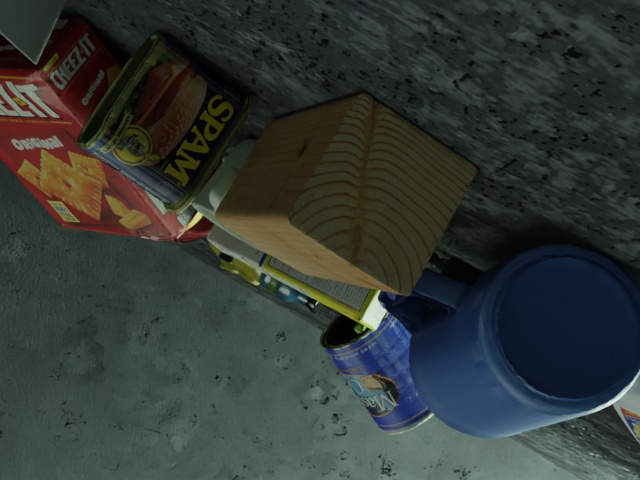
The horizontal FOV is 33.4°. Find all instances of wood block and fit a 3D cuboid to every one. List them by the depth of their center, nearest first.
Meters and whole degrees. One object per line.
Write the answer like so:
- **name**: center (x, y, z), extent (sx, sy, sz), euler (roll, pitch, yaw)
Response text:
- **wood block**: center (0.007, -0.029, 0.716), extent (0.090, 0.091, 0.206), euler (32, 173, -15)

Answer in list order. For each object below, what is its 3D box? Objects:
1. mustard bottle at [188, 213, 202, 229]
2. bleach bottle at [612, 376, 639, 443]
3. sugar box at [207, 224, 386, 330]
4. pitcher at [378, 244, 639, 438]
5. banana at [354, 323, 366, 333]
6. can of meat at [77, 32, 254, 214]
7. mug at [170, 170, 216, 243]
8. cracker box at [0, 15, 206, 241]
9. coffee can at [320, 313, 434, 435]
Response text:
- **mustard bottle**: center (-0.161, -0.059, 1.096), extent (0.096, 0.058, 0.192), euler (37, 159, 16)
- **bleach bottle**: center (0.283, 0.135, 0.881), extent (0.103, 0.068, 0.250), euler (23, 168, 43)
- **sugar box**: center (-0.006, 0.001, 0.963), extent (0.176, 0.093, 0.048), euler (27, 172, 28)
- **pitcher**: center (0.135, 0.070, 0.768), extent (0.149, 0.145, 0.243), euler (-13, 170, -5)
- **banana**: center (0.014, 0.041, 1.290), extent (0.069, 0.037, 0.198), euler (12, -154, -52)
- **can of meat**: center (-0.111, -0.084, 0.760), extent (0.083, 0.102, 0.058), euler (35, 172, -23)
- **mug**: center (-0.137, -0.043, 1.240), extent (0.117, 0.093, 0.082), euler (0, 179, -22)
- **cracker box**: center (-0.219, -0.093, 0.932), extent (0.164, 0.072, 0.213), euler (7, 146, 37)
- **coffee can**: center (0.079, 0.153, 1.312), extent (0.140, 0.102, 0.103), euler (56, 164, -18)
